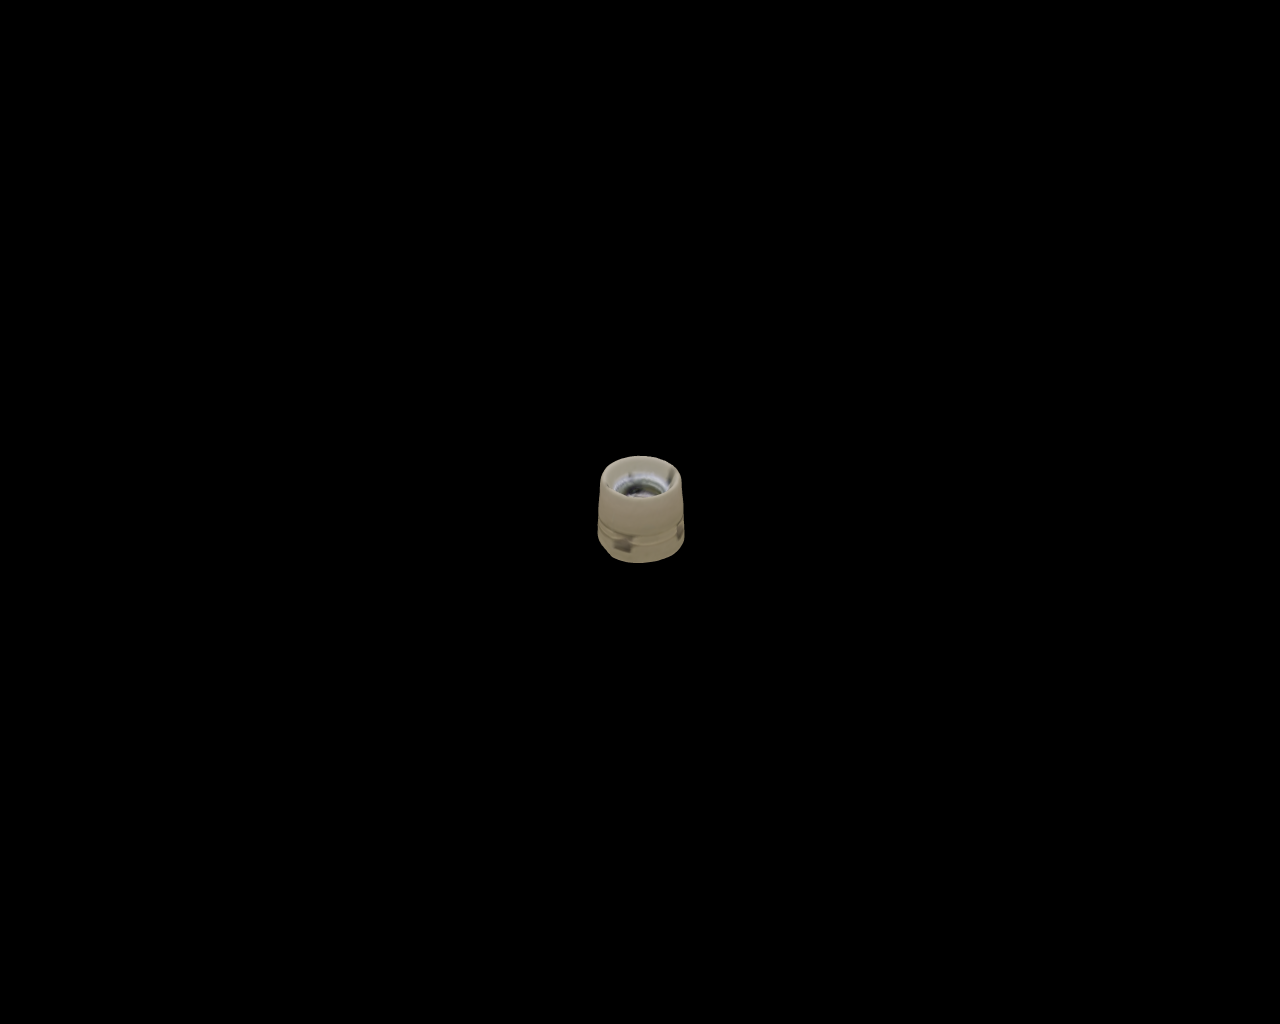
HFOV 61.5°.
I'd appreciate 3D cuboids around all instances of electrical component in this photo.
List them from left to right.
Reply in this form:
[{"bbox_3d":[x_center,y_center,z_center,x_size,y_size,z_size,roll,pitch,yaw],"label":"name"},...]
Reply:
[{"bbox_3d":[0.001,-0.003,0.650,0.055,0.047,0.055,0,35,0],"label":"electrical component"}]
